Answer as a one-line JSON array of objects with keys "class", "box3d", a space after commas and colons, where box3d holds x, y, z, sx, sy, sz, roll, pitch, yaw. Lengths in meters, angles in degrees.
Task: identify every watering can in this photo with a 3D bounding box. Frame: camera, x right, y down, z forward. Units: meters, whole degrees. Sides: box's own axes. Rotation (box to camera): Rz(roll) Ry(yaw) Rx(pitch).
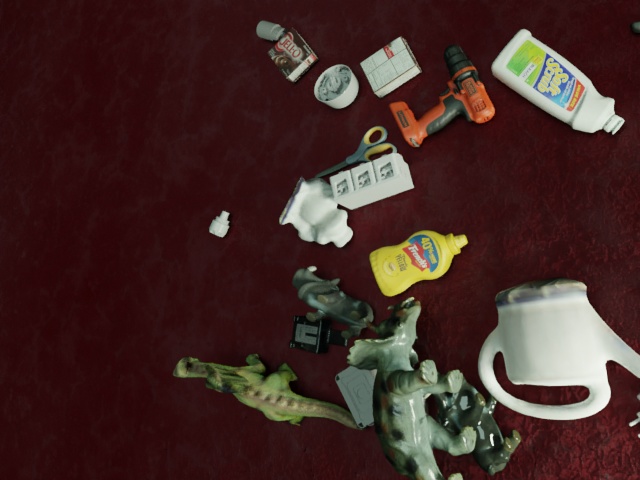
[{"class": "watering can", "box3d": [0.412, 0.170, 0.829, 0.345, 0.104, 0.227, -17, 72, 40]}]

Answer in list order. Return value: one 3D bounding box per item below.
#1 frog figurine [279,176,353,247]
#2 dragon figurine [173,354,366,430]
[{"class": "frog figurine", "box3d": [0.003, -0.057, 1.137, 0.159, 0.122, 0.138, 27, 84, -5]}, {"class": "dragon figurine", "box3d": [-0.129, 0.307, 1.035, 0.411, 0.240, 0.123, 8, 80, 32]}]
